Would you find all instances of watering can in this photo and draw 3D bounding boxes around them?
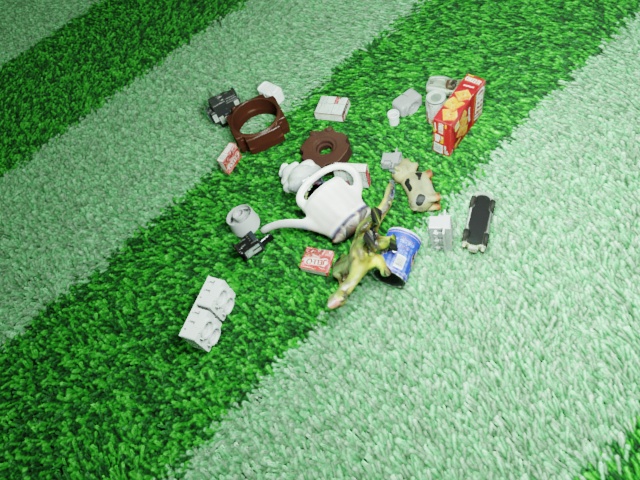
[{"bbox_3d":[0.005,-0.079,1.569,0.348,0.103,0.226,-42,75,-3],"label":"watering can"}]

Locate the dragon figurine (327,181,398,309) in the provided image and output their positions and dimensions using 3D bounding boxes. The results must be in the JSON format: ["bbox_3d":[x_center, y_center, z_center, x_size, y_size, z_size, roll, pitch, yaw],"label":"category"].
[{"bbox_3d":[0.105,0.025,1.447,0.239,0.121,0.420,-36,24,43],"label":"dragon figurine"}]

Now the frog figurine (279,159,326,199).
[{"bbox_3d":[-0.070,-0.211,1.681,0.137,0.122,0.161,-47,70,6],"label":"frog figurine"}]
